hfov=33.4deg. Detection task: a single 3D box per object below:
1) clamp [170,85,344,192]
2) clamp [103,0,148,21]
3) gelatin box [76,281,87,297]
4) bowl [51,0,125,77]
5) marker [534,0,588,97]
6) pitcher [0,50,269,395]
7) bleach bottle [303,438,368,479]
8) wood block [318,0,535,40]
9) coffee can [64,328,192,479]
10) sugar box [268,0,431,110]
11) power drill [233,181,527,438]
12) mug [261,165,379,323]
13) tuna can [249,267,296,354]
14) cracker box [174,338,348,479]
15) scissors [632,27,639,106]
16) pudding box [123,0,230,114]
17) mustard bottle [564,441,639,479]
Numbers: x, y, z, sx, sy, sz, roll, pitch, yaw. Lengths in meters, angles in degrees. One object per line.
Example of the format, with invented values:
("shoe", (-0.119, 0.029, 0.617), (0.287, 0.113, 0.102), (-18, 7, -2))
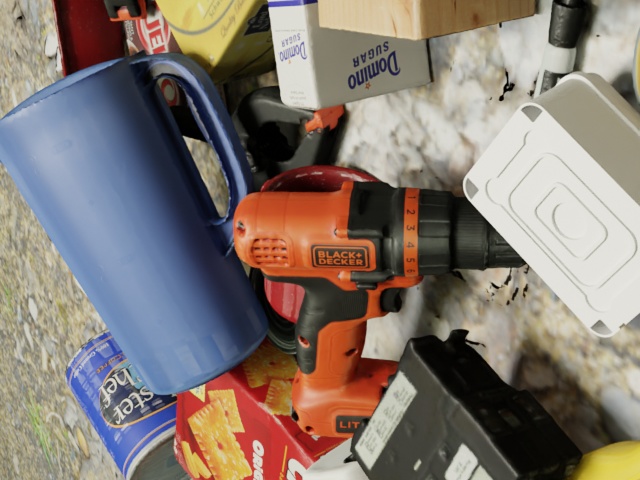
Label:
("clamp", (-0.043, -0.060, 0.805), (0.172, 0.039, 0.120), (-7, 121, 46))
("clamp", (-0.160, -0.278, 0.826), (0.164, 0.036, 0.210), (-77, -16, -59))
("gelatin box", (-0.197, 0.008, 1.039), (0.030, 0.073, 0.089), (45, 137, 33))
("bowl", (-0.205, -0.198, 0.943), (0.162, 0.055, 0.162), (172, 90, -79))
("marker", (0.125, -0.077, 0.583), (0.020, 0.020, 0.121), (37, 133, 41))
("pitcher", (-0.127, -0.014, 0.797), (0.149, 0.144, 0.243), (-2, 118, 63))
("bleach bottle", (0.079, 0.256, 0.749), (0.068, 0.102, 0.251), (-20, 95, 51))
("wood block", (0.053, -0.218, 0.560), (0.091, 0.090, 0.206), (22, 122, 50))
("coffee can", (-0.175, 0.165, 1.053), (0.140, 0.102, 0.103), (49, 140, 31))
("sugar box", (0.012, -0.173, 0.637), (0.048, 0.093, 0.176), (17, 118, 52))
("power drill", (0.045, 0.046, 0.672), (0.184, 0.057, 0.188), (3, 129, 9))
("mug", (-0.005, 0.001, 0.745), (0.117, 0.093, 0.081), (36, 138, 36))
("tuna can", (-0.020, 0.046, 0.836), (0.086, 0.033, 0.086), (29, 127, 46))
("cracker box", (-0.040, 0.182, 0.894), (0.214, 0.071, 0.164), (40, 136, 38))
("scissors", (0.192, -0.134, 0.465), (0.096, 0.016, 0.202), (41, 136, 36))
("pudding box", (-0.120, -0.145, 0.888), (0.090, 0.039, 0.113), (4, 109, 54))
("mustard bottle", (0.201, 0.128, 0.532), (0.192, 0.058, 0.096), (-49, 57, 52))
